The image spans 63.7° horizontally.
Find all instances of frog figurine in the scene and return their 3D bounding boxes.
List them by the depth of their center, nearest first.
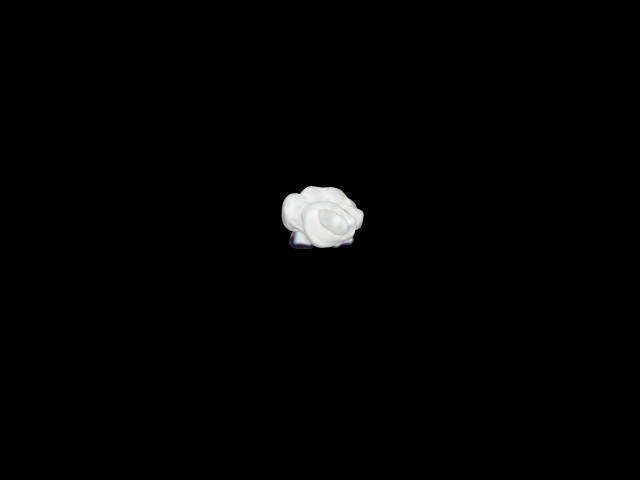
[{"bbox_3d":[0.003,-0.043,0.850,0.137,0.124,0.157,17,-14,4],"label":"frog figurine"}]
